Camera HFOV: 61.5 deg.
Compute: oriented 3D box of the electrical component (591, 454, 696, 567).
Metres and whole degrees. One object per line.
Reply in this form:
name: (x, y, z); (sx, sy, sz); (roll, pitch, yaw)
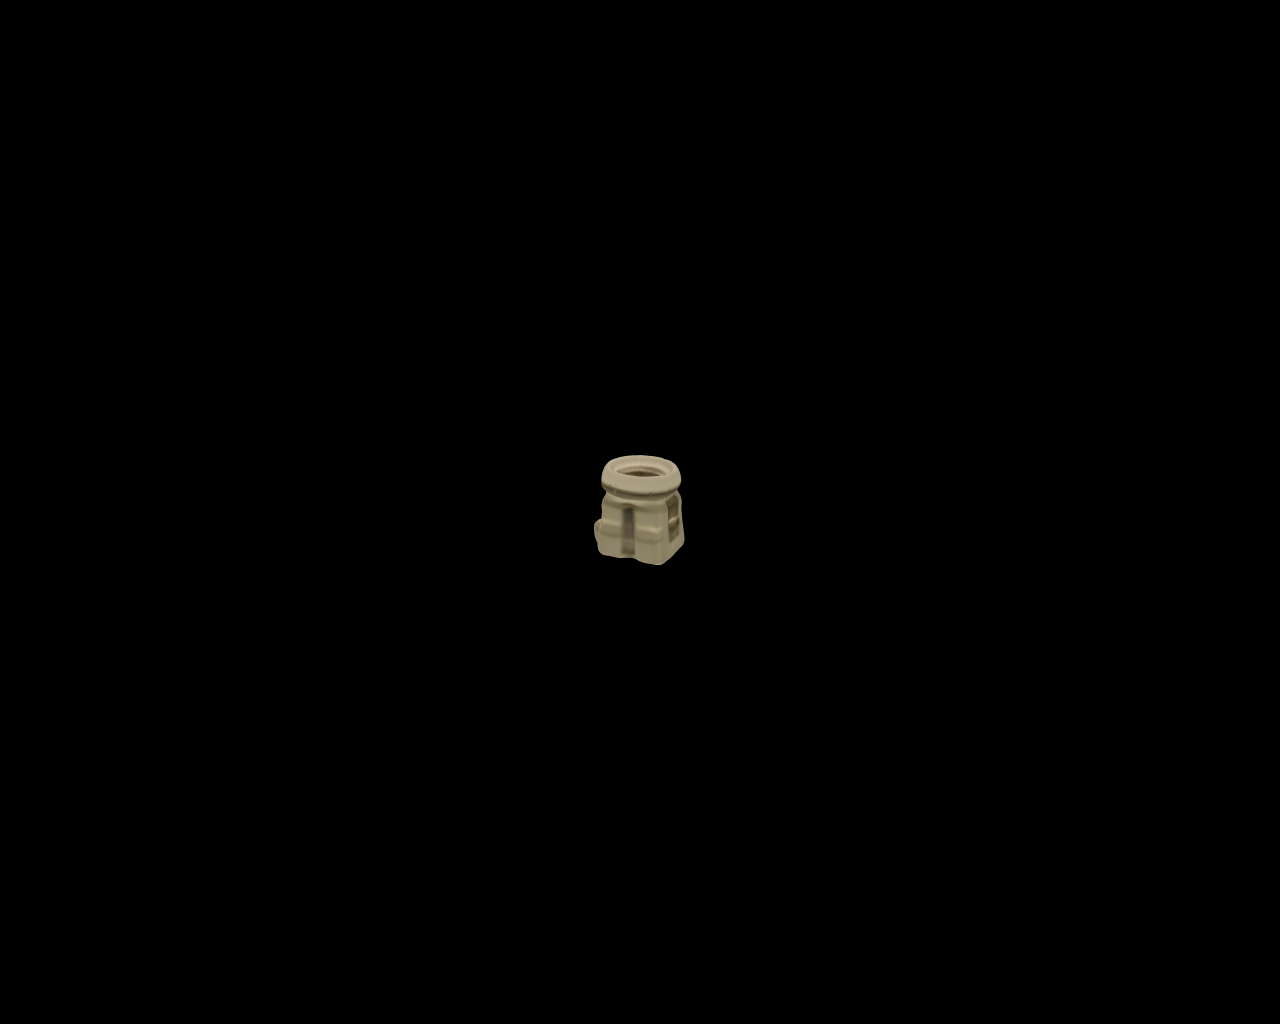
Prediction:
electrical component: (0.001, -0.003, 0.650); (0.066, 0.055, 0.048); (10, 24, 22)
